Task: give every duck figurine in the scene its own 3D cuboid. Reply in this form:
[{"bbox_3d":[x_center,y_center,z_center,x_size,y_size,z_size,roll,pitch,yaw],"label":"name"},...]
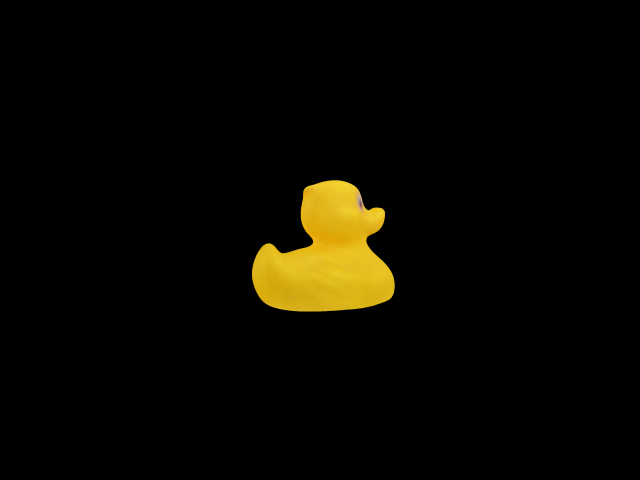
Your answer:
[{"bbox_3d":[0.004,0.001,0.400,0.105,0.086,0.077,-3,7,-26],"label":"duck figurine"}]
